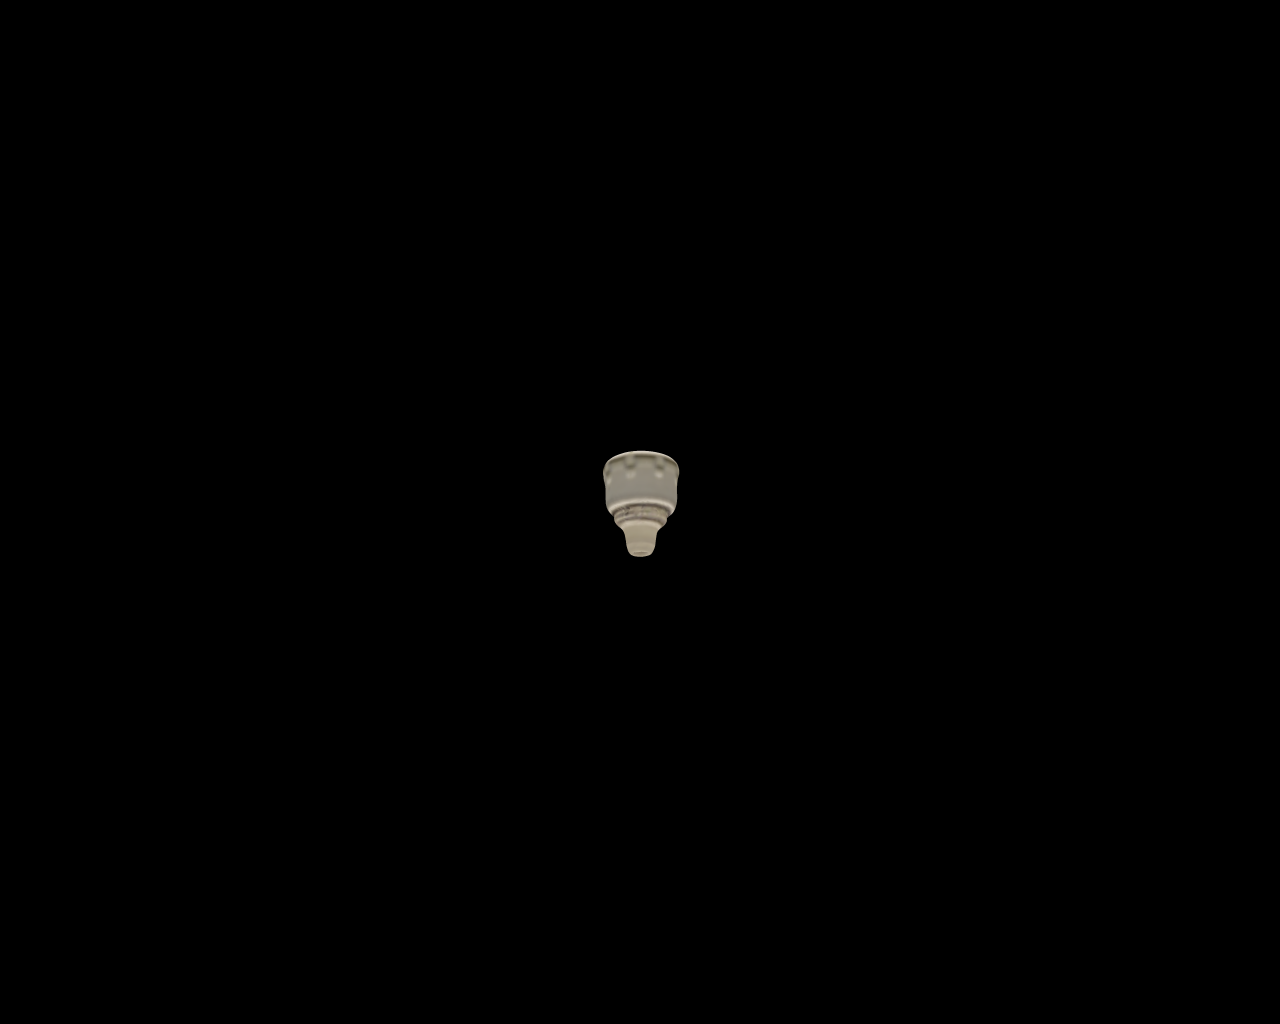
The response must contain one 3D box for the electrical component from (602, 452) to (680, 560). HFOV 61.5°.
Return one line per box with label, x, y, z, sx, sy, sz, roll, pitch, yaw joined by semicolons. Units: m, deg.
electrical component;0.001;-0.003;0.650;0.048;0.062;0.048;0;-21;0
